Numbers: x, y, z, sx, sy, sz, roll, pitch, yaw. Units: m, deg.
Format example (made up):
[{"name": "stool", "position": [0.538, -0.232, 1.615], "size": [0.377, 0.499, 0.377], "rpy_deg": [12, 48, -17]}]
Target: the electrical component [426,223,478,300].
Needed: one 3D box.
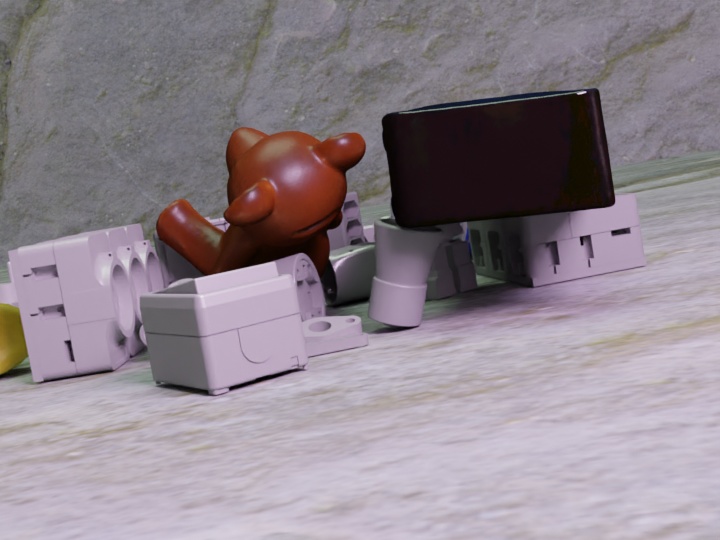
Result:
[{"name": "electrical component", "position": [0.057, -0.009, 0.810], "size": [0.066, 0.055, 0.048], "rpy_deg": [-14, 7, -41]}]

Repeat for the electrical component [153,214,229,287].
[{"name": "electrical component", "position": [-0.134, -0.005, 0.886], "size": [0.062, 0.096, 0.061], "rpy_deg": [-11, 4, -12]}]

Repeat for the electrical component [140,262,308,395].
[{"name": "electrical component", "position": [-0.082, 0.030, 0.610], "size": [0.062, 0.061, 0.096], "rpy_deg": [-13, 6, -33]}]

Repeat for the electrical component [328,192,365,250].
[{"name": "electrical component", "position": [-0.039, -0.025, 0.996], "size": [0.076, 0.083, 0.047], "rpy_deg": [-7, 6, 23]}]

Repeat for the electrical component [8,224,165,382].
[{"name": "electrical component", "position": [-0.188, 0.018, 0.771], "size": [0.062, 0.089, 0.150], "rpy_deg": [-9, 5, 3]}]

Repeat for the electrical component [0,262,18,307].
[{"name": "electrical component", "position": [-0.315, 0.030, 0.961], "size": [0.138, 0.073, 0.052], "rpy_deg": [-8, 5, 14]}]

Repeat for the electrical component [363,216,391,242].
[{"name": "electrical component", "position": [-0.018, -0.023, 1.104], "size": [0.138, 0.052, 0.074], "rpy_deg": [-11, 6, -13]}]

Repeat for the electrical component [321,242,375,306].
[{"name": "electrical component", "position": [0.000, 0.000, 0.880], "size": [0.077, 0.043, 0.079], "rpy_deg": [-12, 6, -24]}]

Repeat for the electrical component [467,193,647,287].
[{"name": "electrical component", "position": [0.148, -0.031, 0.843], "size": [0.089, 0.061, 0.150], "rpy_deg": [-10, 5, -9]}]

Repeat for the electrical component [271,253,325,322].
[{"name": "electrical component", "position": [-0.055, 0.020, 0.712], "size": [0.047, 0.055, 0.055], "rpy_deg": [-12, 5, 16]}]

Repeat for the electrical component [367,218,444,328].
[{"name": "electrical component", "position": [0.026, 0.003, 0.678], "size": [0.044, 0.065, 0.044], "rpy_deg": [8, 10, -2]}]

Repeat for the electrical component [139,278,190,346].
[{"name": "electrical component", "position": [-0.127, 0.035, 0.738], "size": [0.048, 0.048, 0.062], "rpy_deg": [-7, 12, 25]}]
